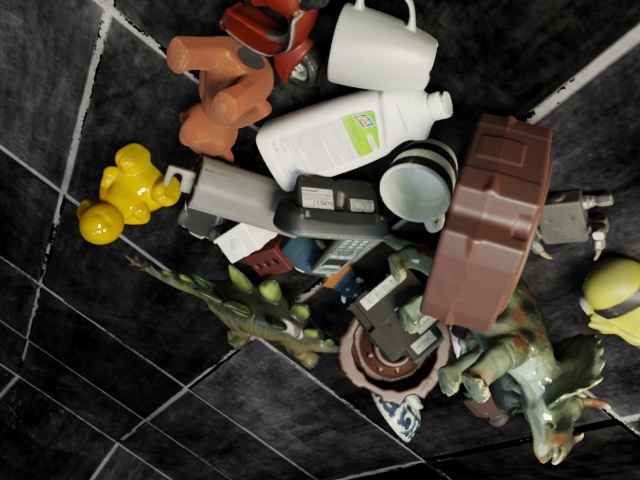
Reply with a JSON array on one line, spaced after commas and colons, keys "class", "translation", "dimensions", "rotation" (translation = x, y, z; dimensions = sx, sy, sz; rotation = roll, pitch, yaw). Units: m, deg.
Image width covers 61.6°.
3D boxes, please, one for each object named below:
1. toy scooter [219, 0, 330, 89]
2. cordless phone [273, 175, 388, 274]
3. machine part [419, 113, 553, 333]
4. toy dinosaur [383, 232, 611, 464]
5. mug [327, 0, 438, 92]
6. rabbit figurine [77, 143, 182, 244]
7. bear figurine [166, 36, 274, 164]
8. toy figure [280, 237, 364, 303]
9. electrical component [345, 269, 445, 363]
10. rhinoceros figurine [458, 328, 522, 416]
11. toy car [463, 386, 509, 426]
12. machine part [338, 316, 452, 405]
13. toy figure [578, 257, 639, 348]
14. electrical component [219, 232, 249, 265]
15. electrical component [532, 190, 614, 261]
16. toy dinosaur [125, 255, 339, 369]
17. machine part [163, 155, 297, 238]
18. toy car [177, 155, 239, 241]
[{"class": "toy scooter", "translation": [-0.053, -0.259, 0.593], "dimensions": [0.135, 0.075, 0.183], "rotation": [24, 144, 10]}, {"class": "cordless phone", "translation": [-0.002, -0.002, 0.749], "dimensions": [0.146, 0.089, 0.184], "rotation": [3, 151, -20]}, {"class": "machine part", "translation": [0.182, -0.017, 0.591], "dimensions": [0.087, 0.201, 0.201], "rotation": [18, 138, 12]}, {"class": "toy dinosaur", "translation": [0.216, 0.088, 0.710], "dimensions": [0.131, 0.192, 0.405], "rotation": [99, 149, -58]}, {"class": "mug", "translation": [0.072, -0.209, 0.570], "dimensions": [0.107, 0.081, 0.109], "rotation": [17, 125, 3]}, {"class": "rabbit figurine", "translation": [-0.346, -0.060, 0.902], "dimensions": [0.162, 0.173, 0.121], "rotation": [-18, 124, 37]}, {"class": "bear figurine", "translation": [-0.146, -0.170, 0.704], "dimensions": [0.120, 0.132, 0.196], "rotation": [51, 133, 0]}, {"class": "toy figure", "translation": [0.009, 0.041, 0.872], "dimensions": [0.154, 0.058, 0.064], "rotation": [35, 146, -12]}, {"class": "electrical component", "translation": [0.121, 0.116, 0.806], "dimensions": [0.134, 0.115, 0.058], "rotation": [52, 177, 7]}, {"class": "rhinoceros figurine", "translation": [0.263, 0.160, 0.792], "dimensions": [0.112, 0.073, 0.190], "rotation": [-23, 88, 14]}, {"class": "toy car", "translation": [0.329, 0.249, 0.887], "dimensions": [0.089, 0.053, 0.202], "rotation": [45, 134, -9]}, {"class": "machine part", "translation": [0.117, 0.168, 0.855], "dimensions": [0.179, 0.179, 0.056], "rotation": [27, 174, 5]}, {"class": "toy figure", "translation": [0.407, 0.091, 0.658], "dimensions": [0.180, 0.082, 0.089], "rotation": [35, 121, 7]}, {"class": "electrical component", "translation": [-0.138, 0.015, 0.963], "dimensions": [0.094, 0.021, 0.063], "rotation": [14, 137, 20]}, {"class": "electrical component", "translation": [0.295, -0.016, 0.643], "dimensions": [0.102, 0.045, 0.078], "rotation": [0, 132, 32]}, {"class": "toy dinosaur", "translation": [-0.132, 0.121, 0.972], "dimensions": [0.472, 0.105, 0.198], "rotation": [13, 150, 15]}, {"class": "machine part", "translation": [-0.100, -0.061, 0.773], "dimensions": [0.243, 0.079, 0.079], "rotation": [17, 145, -22]}, {"class": "toy car", "translation": [-0.184, -0.066, 0.885], "dimensions": [0.073, 0.056, 0.201], "rotation": [27, 142, -4]}]
